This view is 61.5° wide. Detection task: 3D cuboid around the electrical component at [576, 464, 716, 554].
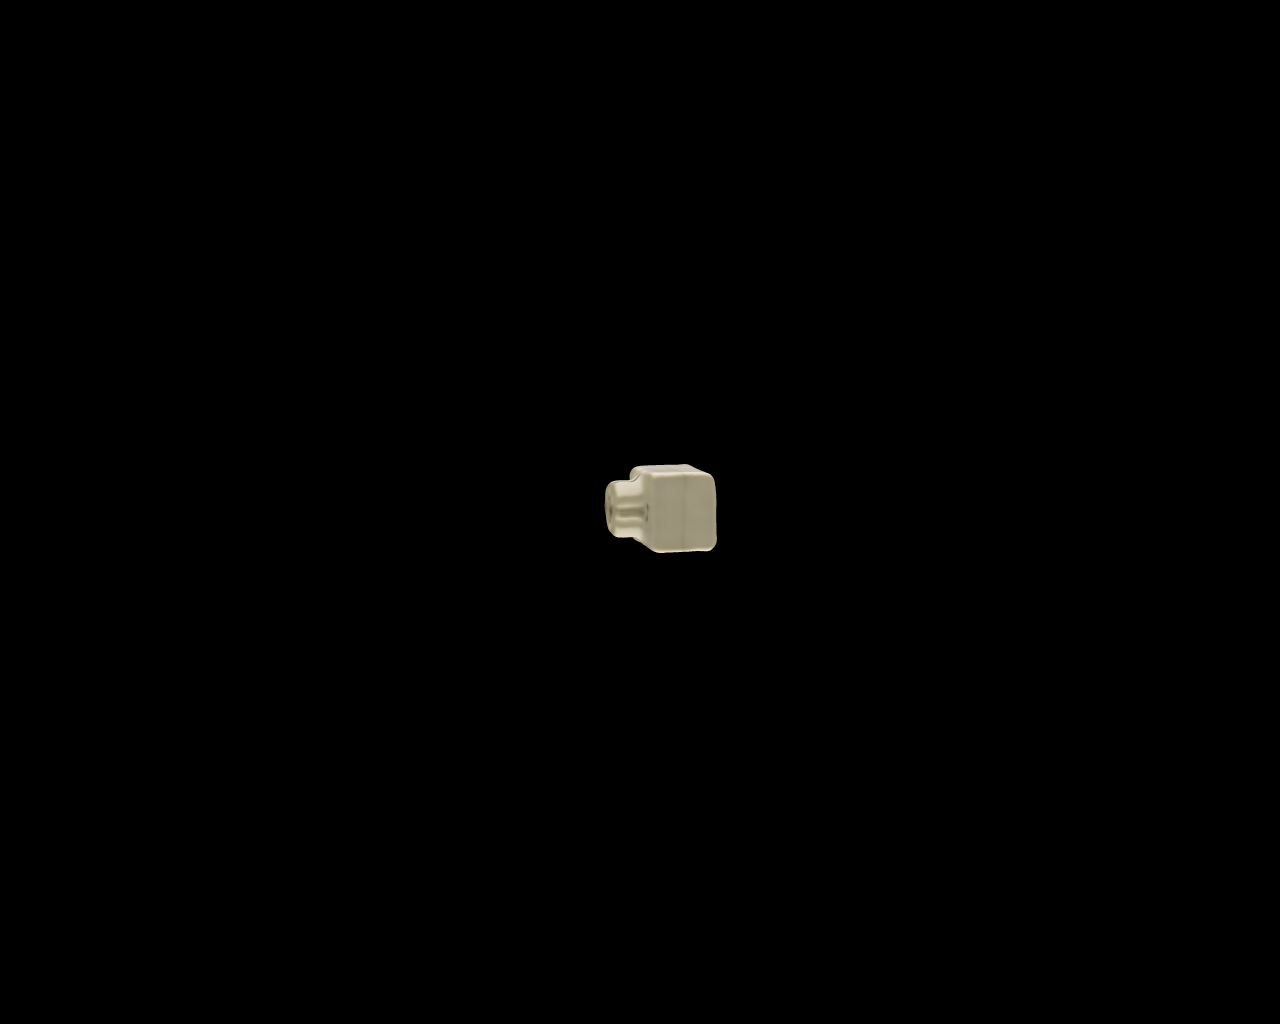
[{"bbox_3d":[0.001,-0.003,0.650,0.077,0.047,0.066,-1,7,-11],"label":"electrical component"}]
